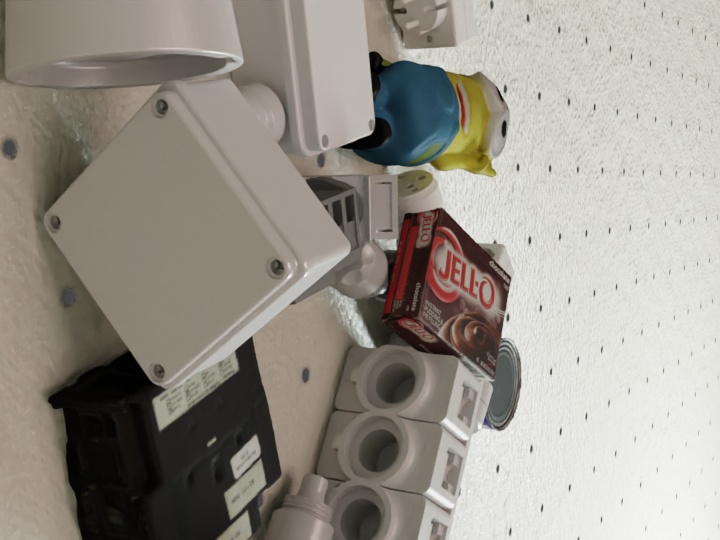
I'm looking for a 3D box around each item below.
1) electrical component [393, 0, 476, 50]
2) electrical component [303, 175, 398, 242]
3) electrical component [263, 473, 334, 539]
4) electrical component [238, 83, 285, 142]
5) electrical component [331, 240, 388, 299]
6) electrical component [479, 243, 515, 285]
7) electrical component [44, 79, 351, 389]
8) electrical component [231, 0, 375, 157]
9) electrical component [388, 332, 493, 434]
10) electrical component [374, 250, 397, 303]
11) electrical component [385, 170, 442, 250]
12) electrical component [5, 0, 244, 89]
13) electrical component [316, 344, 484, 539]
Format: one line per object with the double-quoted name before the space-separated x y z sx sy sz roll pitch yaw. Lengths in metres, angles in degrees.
"electrical component" 0.051 -0.202 0.826 0.077 0.047 0.065 -37 124 -53
"electrical component" -0.016 -0.042 0.701 0.064 0.081 0.042 -86 176 -81
"electrical component" -0.038 0.167 0.713 0.043 0.043 0.062 52 47 -49
"electrical component" -0.073 -0.086 0.630 0.046 0.040 0.040 -30 118 -49
"electrical component" 0.000 0.000 0.762 0.062 0.043 0.043 39 59 -57
"electrical component" 0.106 0.025 0.946 0.065 0.047 0.076 -63 143 -35
"electrical component" -0.080 -0.018 0.516 0.108 0.109 0.056 54 30 6
"electrical component" -0.036 -0.131 0.671 0.078 0.057 0.113 -30 118 -56
"electrical component" 0.070 0.071 0.883 0.138 0.052 0.073 56 46 -46
"electrical component" 0.031 0.008 0.821 0.046 0.040 0.040 25 71 -64
"electrical component" 0.043 -0.043 0.832 0.045 0.045 0.055 -53 136 -44
"electrical component" -0.111 -0.122 0.496 0.108 0.108 0.060 -10 96 -60
"electrical component" 0.022 0.135 0.767 0.062 0.089 0.150 45 55 -53
